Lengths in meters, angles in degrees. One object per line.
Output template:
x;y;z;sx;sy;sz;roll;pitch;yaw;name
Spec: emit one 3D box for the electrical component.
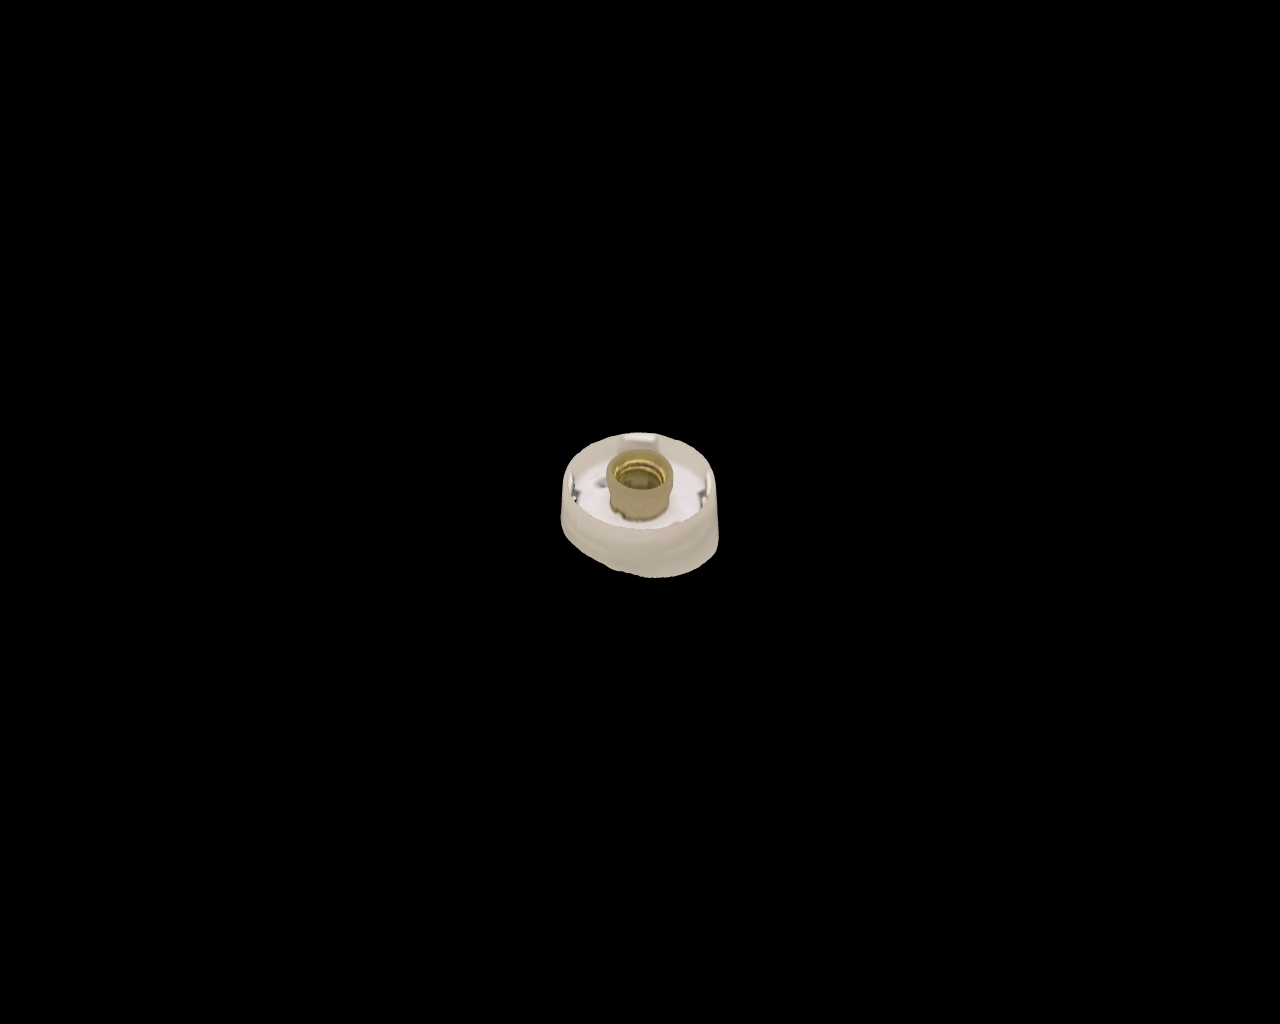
0.001;-0.003;0.650;0.099;0.064;0.099;0;42;0;electrical component
